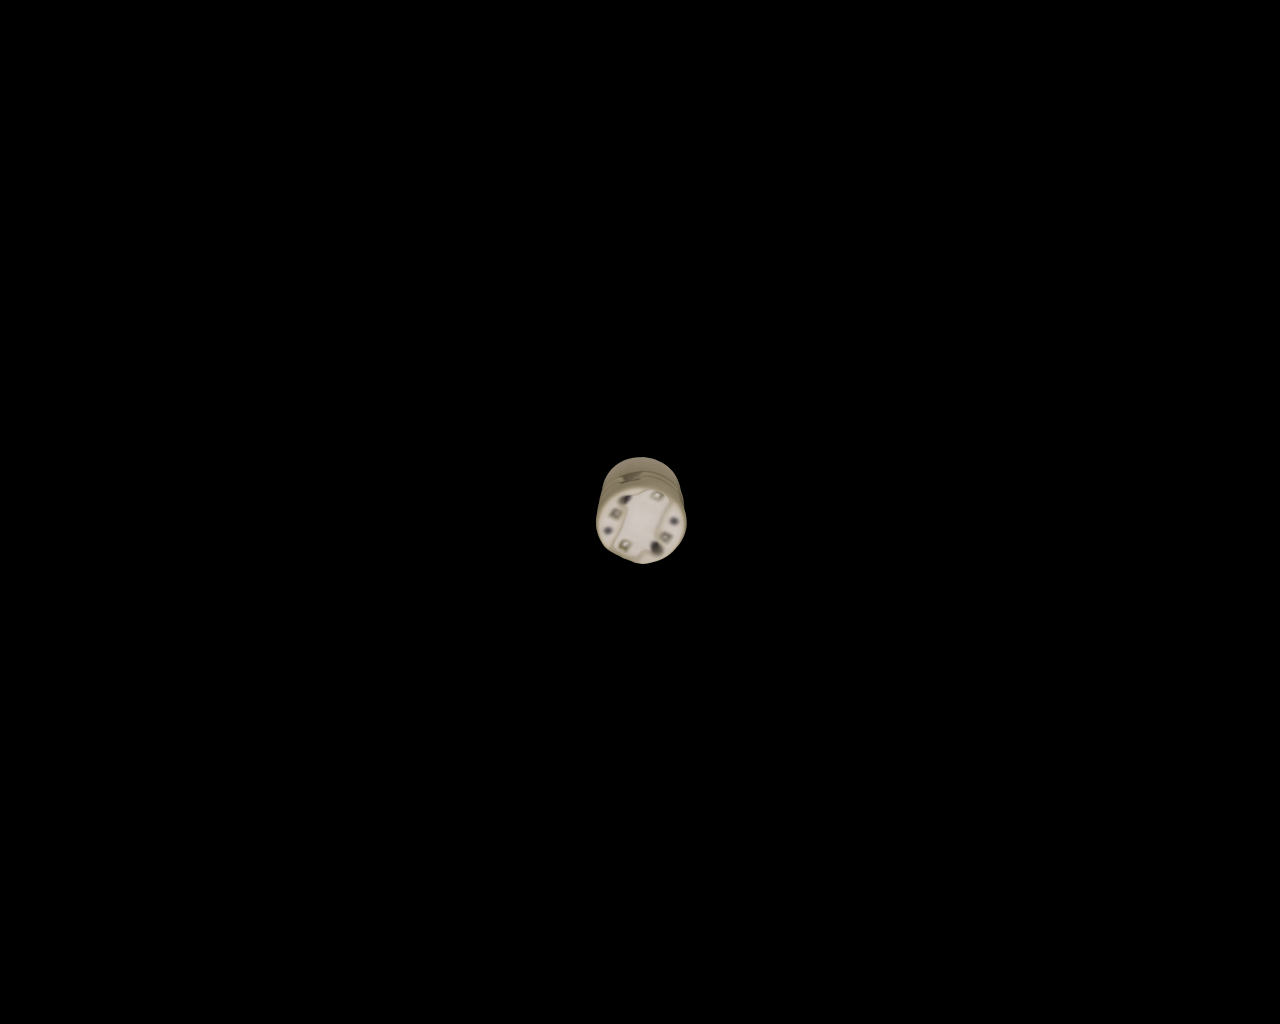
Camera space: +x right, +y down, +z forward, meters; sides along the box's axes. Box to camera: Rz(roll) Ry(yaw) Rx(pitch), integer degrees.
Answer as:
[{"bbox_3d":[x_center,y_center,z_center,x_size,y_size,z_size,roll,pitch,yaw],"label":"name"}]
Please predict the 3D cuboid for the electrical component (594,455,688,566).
[{"bbox_3d":[0.001,-0.003,0.650,0.055,0.055,0.047,0,29,0],"label":"electrical component"}]
